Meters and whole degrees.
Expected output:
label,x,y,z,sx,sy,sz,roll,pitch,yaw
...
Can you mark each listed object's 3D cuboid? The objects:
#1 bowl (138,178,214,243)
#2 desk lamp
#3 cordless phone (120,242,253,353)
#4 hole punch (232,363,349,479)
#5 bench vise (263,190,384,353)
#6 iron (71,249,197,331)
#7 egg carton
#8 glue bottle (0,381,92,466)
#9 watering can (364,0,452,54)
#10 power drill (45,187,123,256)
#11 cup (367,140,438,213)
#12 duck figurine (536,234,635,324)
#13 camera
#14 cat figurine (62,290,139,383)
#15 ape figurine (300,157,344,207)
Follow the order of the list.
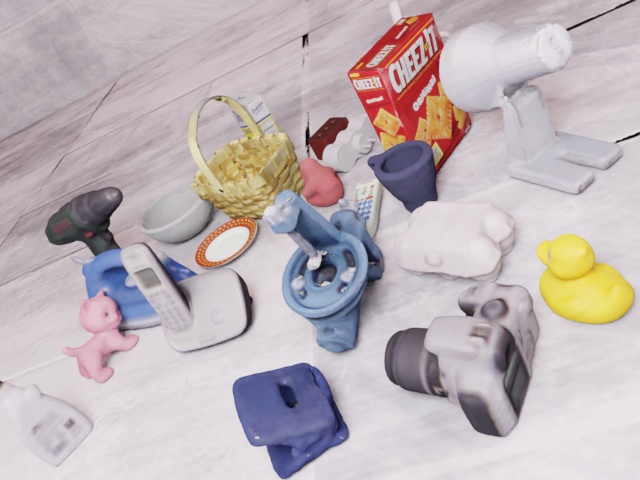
label,x,y,z,sx,sy,sz,roll,pitch,yaw
bowl,-0.277,-0.048,1.159,0.167,0.075,0.167,-21,34,15
desk lamp,0.279,-0.193,0.777,0.118,0.214,0.202,-40,34,-13
cordless phone,-0.194,0.070,0.835,0.147,0.185,0.094,-20,35,17
hole punch,-0.035,0.187,0.640,0.101,0.091,0.108,-33,33,-3
bench vise,-0.004,0.007,0.734,0.121,0.220,0.207,-22,34,14
iron,-0.300,0.062,0.971,0.257,0.142,0.119,-11,38,28
egg carton,0.170,0.003,0.738,0.149,0.070,0.107,4,47,42
glue bottle,-0.399,0.237,0.790,0.037,0.173,0.078,13,53,47
watering can,0.167,-0.363,1.109,0.173,0.194,0.100,-31,33,1
power drill,-0.396,0.000,1.068,0.228,0.209,0.076,-9,39,30
cup,0.129,-0.090,0.871,0.117,0.095,0.092,12,52,46
duck figurine,0.272,0.033,0.601,0.077,0.086,0.104,-40,34,-13
camera,0.140,0.109,0.593,0.136,0.101,0.143,-1,43,38
cat figurine,-0.364,0.147,0.932,0.067,0.118,0.128,-2,43,37
ape figurine,-0.003,-0.106,1.001,0.078,0.092,0.076,-39,34,-11
